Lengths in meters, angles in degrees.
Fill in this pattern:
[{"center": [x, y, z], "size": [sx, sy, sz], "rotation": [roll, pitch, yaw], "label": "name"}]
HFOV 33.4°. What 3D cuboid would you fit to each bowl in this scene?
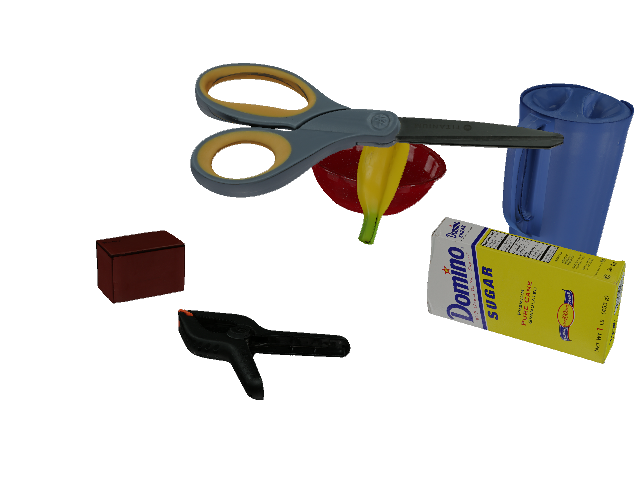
[{"center": [0.057, -0.072, 1.204], "size": [0.162, 0.055, 0.162], "rotation": [7, 27, -4], "label": "bowl"}]

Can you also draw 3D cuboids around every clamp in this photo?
[{"center": [-0.093, 0.123, 1.232], "size": [0.210, 0.036, 0.164], "rotation": [14, 21, 29], "label": "clamp"}]

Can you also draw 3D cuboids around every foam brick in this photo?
[{"center": [-0.181, 0.025, 1.075], "size": [0.078, 0.051, 0.053], "rotation": [-9, 21, -27], "label": "foam brick"}]

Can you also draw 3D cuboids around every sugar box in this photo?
[{"center": [0.188, 0.045, 0.994], "size": [0.176, 0.093, 0.048], "rotation": [13, 34, 21], "label": "sugar box"}]

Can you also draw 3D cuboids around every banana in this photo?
[{"center": [0.050, -0.066, 0.896], "size": [0.037, 0.070, 0.197], "rotation": [25, 24, -2], "label": "banana"}]

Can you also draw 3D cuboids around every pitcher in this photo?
[{"center": [0.289, -0.060, 1.310], "size": [0.149, 0.243, 0.145], "rotation": [4, 27, 2], "label": "pitcher"}]

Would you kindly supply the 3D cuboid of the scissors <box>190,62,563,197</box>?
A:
[{"center": [0.018, -0.047, 0.567], "size": [0.202, 0.096, 0.016], "rotation": [18, -31, 15], "label": "scissors"}]
